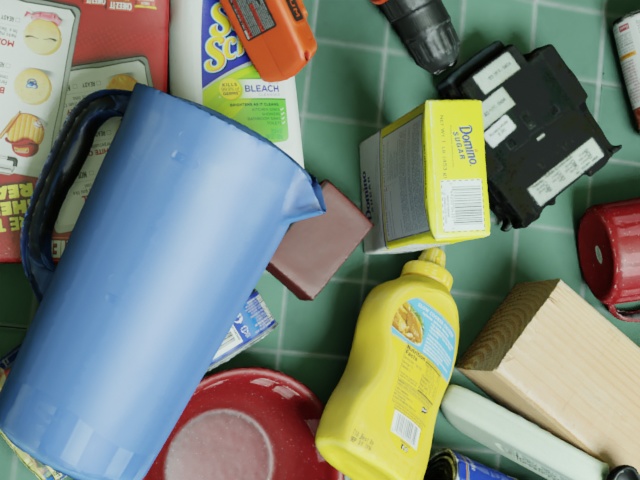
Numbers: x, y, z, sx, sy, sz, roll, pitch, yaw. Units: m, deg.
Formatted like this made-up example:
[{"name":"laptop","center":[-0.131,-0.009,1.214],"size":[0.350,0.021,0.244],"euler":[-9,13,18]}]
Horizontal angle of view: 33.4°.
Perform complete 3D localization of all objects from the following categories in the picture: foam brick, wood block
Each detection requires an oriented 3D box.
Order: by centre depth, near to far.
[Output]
[{"name":"foam brick","center":[-0.005,0.001,0.819],"size":[0.051,0.053,0.078],"euler":[41,81,-7]},{"name":"wood block","center":[0.221,0.131,0.839],"size":[0.206,0.090,0.090],"euler":[40,78,-6]}]

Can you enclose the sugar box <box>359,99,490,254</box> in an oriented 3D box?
[{"name":"sugar box","center":[0.071,-0.040,0.774],"size":[0.048,0.176,0.093],"euler":[-2,87,-10]}]

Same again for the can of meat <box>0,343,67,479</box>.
[{"name":"can of meat","center":[-0.191,0.115,0.771],"size":[0.084,0.057,0.102],"euler":[-37,94,-10]}]

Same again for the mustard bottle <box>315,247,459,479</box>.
[{"name":"mustard bottle","center":[0.062,0.088,0.807],"size":[0.096,0.058,0.191],"euler":[41,56,-34]}]

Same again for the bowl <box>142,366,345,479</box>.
[{"name":"bowl","center":[-0.064,0.172,0.783],"size":[0.161,0.055,0.162],"euler":[1,88,-26]}]

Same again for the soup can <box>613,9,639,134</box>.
[{"name":"soup can","center":[0.287,-0.140,0.882],"size":[0.068,0.068,0.102],"euler":[-13,88,-12]}]

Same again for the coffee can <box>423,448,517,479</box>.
[{"name":"coffee can","center":[0.138,0.232,0.808],"size":[0.140,0.103,0.103],"euler":[25,82,-9]}]

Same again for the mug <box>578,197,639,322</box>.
[{"name":"mug","center":[0.260,0.017,0.863],"size":[0.081,0.093,0.117],"euler":[-8,124,-7]}]

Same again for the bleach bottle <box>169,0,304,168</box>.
[{"name":"bleach bottle","center":[-0.075,-0.164,0.807],"size":[0.102,0.068,0.251],"euler":[-6,87,-22]}]

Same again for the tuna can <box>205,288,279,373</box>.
[{"name":"tuna can","center":[-0.075,0.070,0.783],"size":[0.086,0.086,0.034],"euler":[-31,92,-12]}]

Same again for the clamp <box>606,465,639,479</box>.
[{"name":"clamp","center":[0.278,0.266,0.790],"size":[0.036,0.210,0.165],"euler":[-36,52,-11]}]

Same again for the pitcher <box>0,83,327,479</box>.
[{"name":"pitcher","center":[-0.120,0.026,0.695],"size":[0.144,0.149,0.243],"euler":[27,90,-30]}]

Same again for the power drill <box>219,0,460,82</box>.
[{"name":"power drill","center":[0.017,-0.186,0.802],"size":[0.187,0.057,0.184],"euler":[-36,100,-41]}]

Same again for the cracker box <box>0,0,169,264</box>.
[{"name":"cracker box","center":[-0.195,-0.089,0.776],"size":[0.164,0.072,0.214],"euler":[1,87,-11]}]
